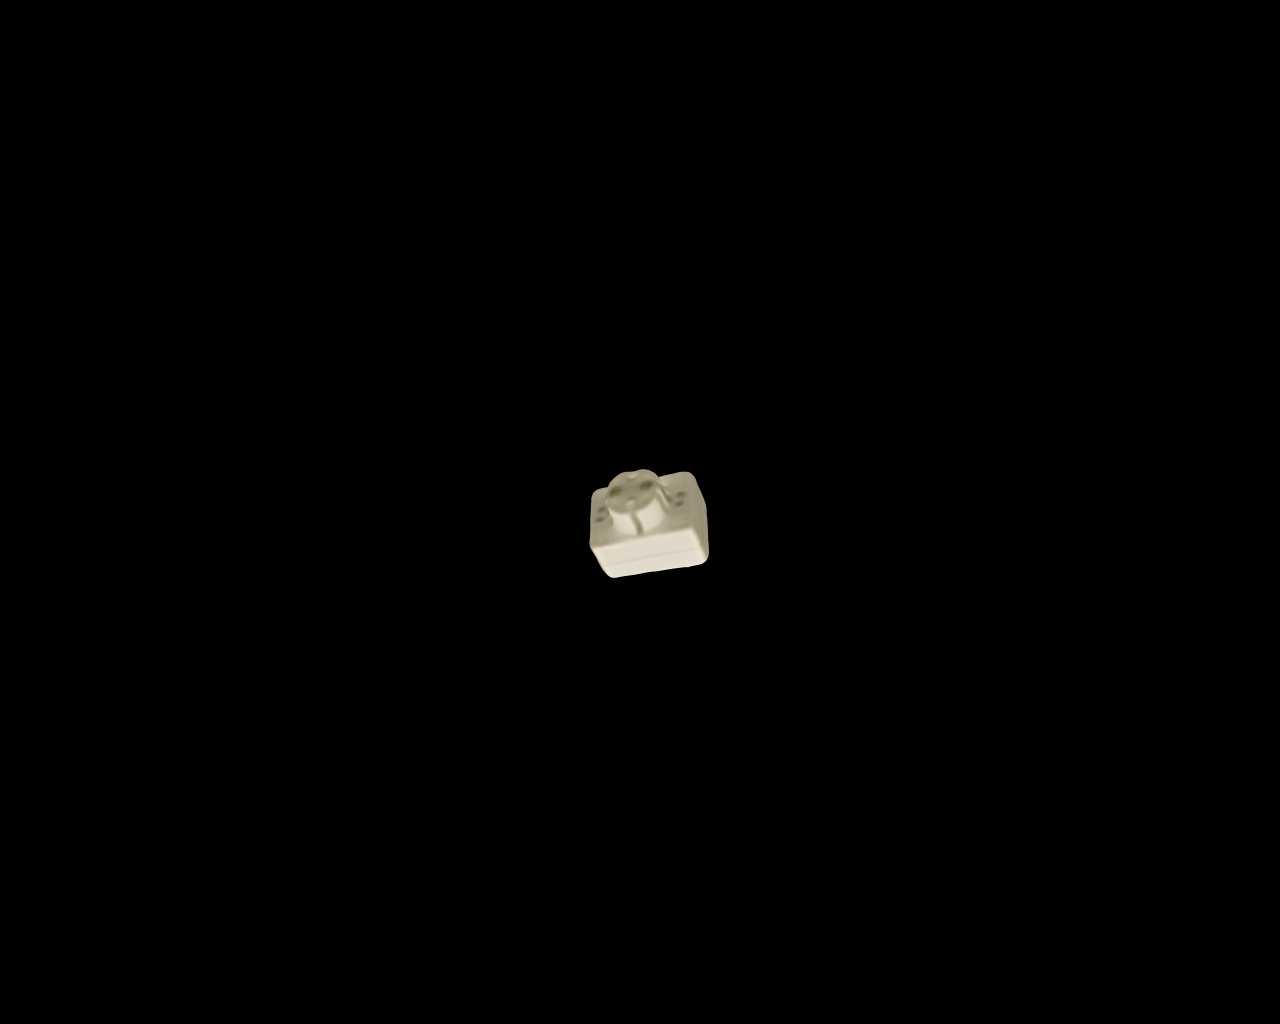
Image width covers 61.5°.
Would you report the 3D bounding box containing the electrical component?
[{"bbox_3d":[0.001,-0.003,0.650,0.066,0.047,0.076,-11,-39,13],"label":"electrical component"}]
